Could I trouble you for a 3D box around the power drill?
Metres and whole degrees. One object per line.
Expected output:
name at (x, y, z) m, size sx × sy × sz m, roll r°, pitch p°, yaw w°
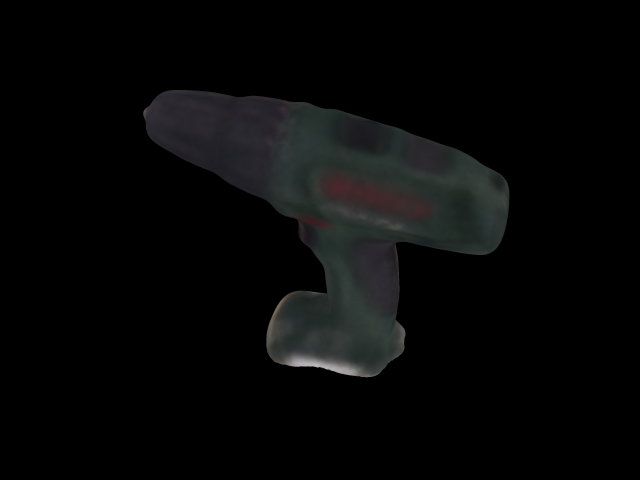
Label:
power drill at (0.004, 0.001, 0.400) m, size 0.229 × 0.208 × 0.075 m, roll 6°, pitch 43°, yaw 7°
